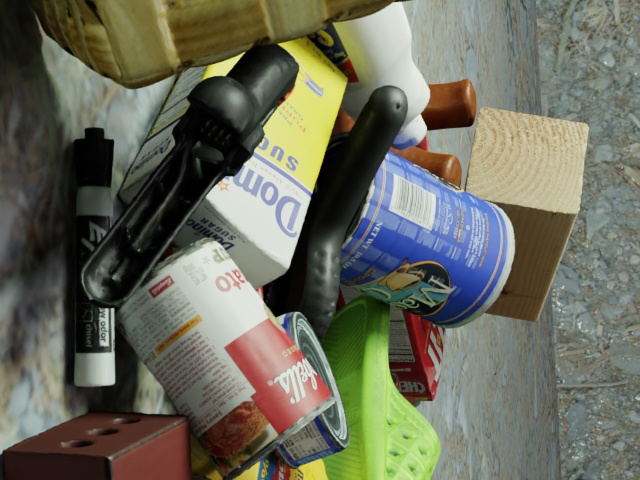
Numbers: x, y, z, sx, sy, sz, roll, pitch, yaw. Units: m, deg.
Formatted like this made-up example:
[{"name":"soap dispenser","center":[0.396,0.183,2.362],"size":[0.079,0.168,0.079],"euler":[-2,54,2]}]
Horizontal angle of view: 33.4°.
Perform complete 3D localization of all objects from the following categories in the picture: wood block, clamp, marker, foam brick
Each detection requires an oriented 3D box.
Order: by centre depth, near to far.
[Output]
[{"name":"foam brick","center":[-0.095,0.109,0.472],"size":[0.078,0.053,0.051],"euler":[-13,101,-73]},{"name":"clamp","center":[-0.043,-0.052,0.477],"size":[0.039,0.120,0.171],"euler":[39,40,-9]},{"name":"marker","center":[-0.106,0.008,0.501],"size":[0.020,0.020,0.121],"euler":[6,83,-72]},{"name":"clamp","center":[-0.004,0.001,0.683],"size":[0.165,0.036,0.210],"euler":[-16,-120,65]},{"name":"wood block","center":[0.167,-0.016,0.935],"size":[0.206,0.091,0.090],"euler":[87,14,-62]}]

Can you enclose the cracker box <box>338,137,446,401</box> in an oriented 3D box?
[{"name":"cracker box","center":[0.070,0.021,0.973],"size":[0.213,0.072,0.164],"euler":[72,25,-45]}]

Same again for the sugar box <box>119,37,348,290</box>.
[{"name":"sugar box","center":[-0.042,-0.063,0.610],"size":[0.093,0.048,0.176],"euler":[42,38,-25]}]

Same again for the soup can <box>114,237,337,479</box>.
[{"name":"soup can","center":[-0.049,0.058,0.525],"size":[0.102,0.069,0.068],"euler":[53,17,7]}]

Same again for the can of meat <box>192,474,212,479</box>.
[{"name":"can of meat","center":[-0.077,0.179,0.520],"size":[0.102,0.057,0.084],"euler":[-69,153,-50]}]

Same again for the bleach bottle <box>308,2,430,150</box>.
[{"name":"bleach bottle","center":[0.013,-0.148,0.674],"size":[0.068,0.103,0.250],"euler":[-52,133,-16]}]

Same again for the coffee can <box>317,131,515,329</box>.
[{"name":"coffee can","center":[0.057,-0.005,0.778],"size":[0.140,0.103,0.103],"euler":[24,60,-32]}]

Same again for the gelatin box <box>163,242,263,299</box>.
[{"name":"gelatin box","center":[-0.059,0.034,0.627],"size":[0.089,0.030,0.073],"euler":[-11,99,-72]}]

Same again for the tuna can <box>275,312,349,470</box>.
[{"name":"tuna can","center":[-0.014,0.085,0.613],"size":[0.086,0.034,0.086],"euler":[-22,90,-82]}]

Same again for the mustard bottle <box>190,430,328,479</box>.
[{"name":"mustard bottle","center":[-0.046,0.139,0.617],"size":[0.191,0.058,0.096],"euler":[57,37,-59]}]
